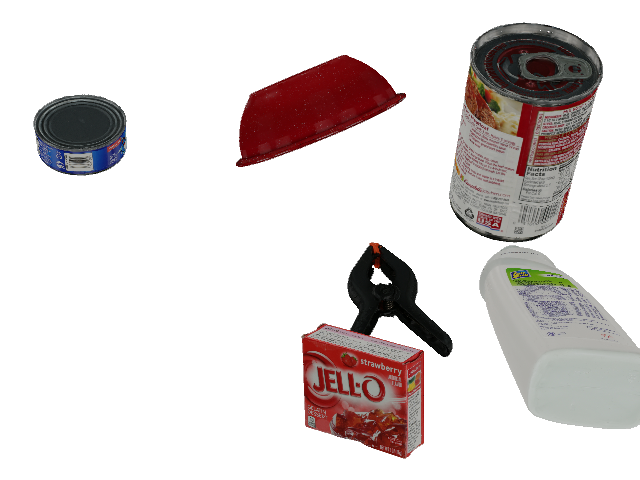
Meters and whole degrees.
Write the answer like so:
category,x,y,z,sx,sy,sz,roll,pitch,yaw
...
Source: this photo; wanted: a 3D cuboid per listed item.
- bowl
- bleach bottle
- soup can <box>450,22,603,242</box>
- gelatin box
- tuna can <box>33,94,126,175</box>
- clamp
category,x,y,z,sx,sy,sz,roll,pitch,yaw
bowl,-0.010,-0.120,0.936,0.162,0.055,0.162,-22,10,4
bleach bottle,0.197,0.065,0.907,0.102,0.068,0.251,6,21,-5
soup can,0.109,-0.057,0.583,0.068,0.068,0.102,1,-45,-1
gelatin box,0.029,0.105,0.751,0.089,0.073,0.030,12,23,34
tuna can,-0.227,-0.100,1.013,0.086,0.034,0.086,3,43,-3
clamp,0.083,0.071,1.190,0.120,0.171,0.039,5,-43,-3
